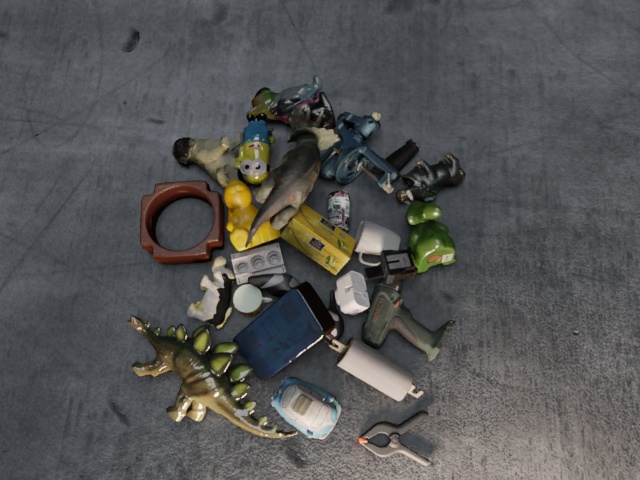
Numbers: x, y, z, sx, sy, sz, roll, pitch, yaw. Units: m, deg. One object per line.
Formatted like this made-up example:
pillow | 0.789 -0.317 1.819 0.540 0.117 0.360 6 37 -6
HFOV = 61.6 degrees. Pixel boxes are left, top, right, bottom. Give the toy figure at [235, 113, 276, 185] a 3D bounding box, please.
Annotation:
toy figure | -0.161 -0.232 1.387 0.082 0.089 0.180 -7 73 27

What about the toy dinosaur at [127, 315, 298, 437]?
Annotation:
toy dinosaur | -0.262 0.315 1.217 0.472 0.105 0.198 40 95 12

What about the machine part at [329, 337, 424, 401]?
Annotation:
machine part | 0.129 0.300 1.252 0.243 0.079 0.079 30 75 -1

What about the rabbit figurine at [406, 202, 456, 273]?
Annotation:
rabbit figurine | 0.255 -0.027 1.339 0.121 0.159 0.170 -20 59 4

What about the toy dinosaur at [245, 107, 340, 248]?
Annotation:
toy dinosaur | -0.058 -0.156 1.266 0.131 0.192 0.405 28 45 -12

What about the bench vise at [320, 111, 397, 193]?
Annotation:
bench vise | 0.117 -0.216 1.389 0.223 0.128 0.241 -43 64 -6

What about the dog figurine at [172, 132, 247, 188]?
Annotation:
dog figurine | -0.291 -0.197 1.422 0.191 0.121 0.172 -6 94 26

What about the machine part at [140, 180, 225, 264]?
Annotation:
machine part | -0.346 -0.043 1.365 0.202 0.087 0.201 -4 73 0

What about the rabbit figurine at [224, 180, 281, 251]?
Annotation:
rabbit figurine | -0.182 -0.067 1.335 0.122 0.162 0.173 -24 97 -7

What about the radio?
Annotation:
radio | -0.082 0.213 1.235 0.229 0.073 0.131 -42 79 25

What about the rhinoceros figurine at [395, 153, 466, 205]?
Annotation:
rhinoceros figurine | 0.285 -0.154 1.410 0.190 0.073 0.112 -21 85 -8

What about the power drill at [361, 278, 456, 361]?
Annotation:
power drill | 0.218 0.178 1.299 0.207 0.086 0.232 30 71 5

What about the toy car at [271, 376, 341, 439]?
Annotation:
toy car | -0.032 0.377 1.227 0.162 0.103 0.109 32 75 7

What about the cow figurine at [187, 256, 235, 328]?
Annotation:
cow figurine | -0.249 0.127 1.321 0.098 0.068 0.167 23 77 1

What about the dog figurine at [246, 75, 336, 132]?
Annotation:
dog figurine | -0.084 -0.339 1.448 0.219 0.108 0.191 -21 76 -2

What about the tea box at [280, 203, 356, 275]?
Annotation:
tea box | -0.003 -0.004 1.319 0.169 0.068 0.098 33 32 -6

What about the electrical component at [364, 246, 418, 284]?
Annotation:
electrical component | 0.169 0.063 1.295 0.119 0.047 0.075 -5 58 -6

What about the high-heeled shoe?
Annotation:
high-heeled shoe | -0.060 0.168 1.290 0.249 0.086 0.145 11 61 -11

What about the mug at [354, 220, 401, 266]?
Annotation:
mug | 0.145 0.012 1.350 0.107 0.080 0.109 14 68 -5

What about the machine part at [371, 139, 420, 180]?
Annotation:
machine part | 0.209 -0.213 1.442 0.084 0.039 0.139 41 79 20
